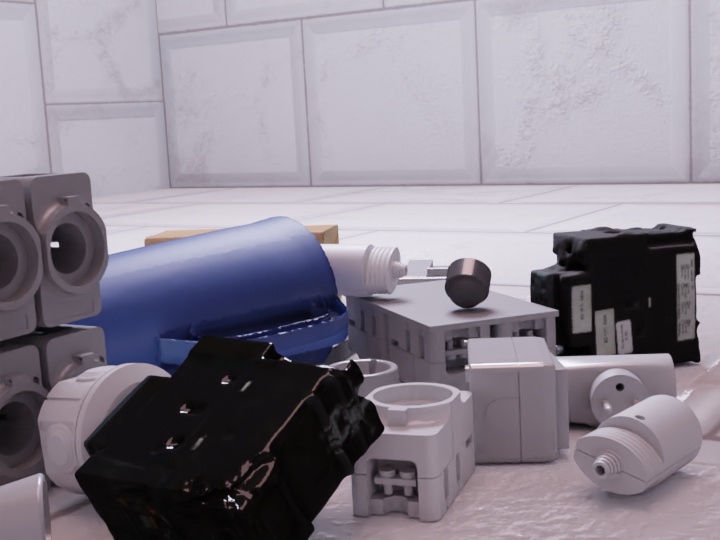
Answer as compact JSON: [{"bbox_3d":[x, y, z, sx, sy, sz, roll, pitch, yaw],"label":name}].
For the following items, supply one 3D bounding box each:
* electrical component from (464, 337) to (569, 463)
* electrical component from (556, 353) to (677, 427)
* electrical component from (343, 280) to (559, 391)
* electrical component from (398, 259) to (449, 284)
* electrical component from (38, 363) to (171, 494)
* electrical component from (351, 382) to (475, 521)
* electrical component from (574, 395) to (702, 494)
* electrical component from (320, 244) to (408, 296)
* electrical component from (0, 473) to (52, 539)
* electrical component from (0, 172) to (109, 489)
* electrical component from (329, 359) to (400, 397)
[{"bbox_3d":[0.098,0.079,0.686,0.061,0.061,0.096,-2,8,5],"label":"electrical component"},{"bbox_3d":[0.167,0.082,0.703,0.077,0.044,0.079,-2,8,6],"label":"electrical component"},{"bbox_3d":[0.068,0.054,0.874,0.105,0.060,0.186,-6,9,-20],"label":"electrical component"},{"bbox_3d":[0.073,0.023,1.084,0.062,0.061,0.096,-1,9,10],"label":"electrical component"},{"bbox_3d":[-0.140,0.094,0.618,0.051,0.080,0.080,-4,6,38],"label":"electrical component"},{"bbox_3d":[0.031,0.097,0.607,0.050,0.055,0.089,0,9,19],"label":"electrical component"},{"bbox_3d":[0.152,0.099,0.593,0.043,0.043,0.081,4,11,40],"label":"electrical component"},{"bbox_3d":[0.000,0.000,0.896,0.081,0.043,0.043,1,9,20],"label":"electrical component"},{"bbox_3d":[-0.182,0.126,0.529,0.055,0.045,0.045,-5,9,-13],"label":"electrical component"},{"bbox_3d":[-0.206,0.038,0.643,0.060,0.186,0.105,2,10,30],"label":"electrical component"},{"bbox_3d":[0.002,0.087,0.714,0.055,0.047,0.055,-3,8,0],"label":"electrical component"}]
